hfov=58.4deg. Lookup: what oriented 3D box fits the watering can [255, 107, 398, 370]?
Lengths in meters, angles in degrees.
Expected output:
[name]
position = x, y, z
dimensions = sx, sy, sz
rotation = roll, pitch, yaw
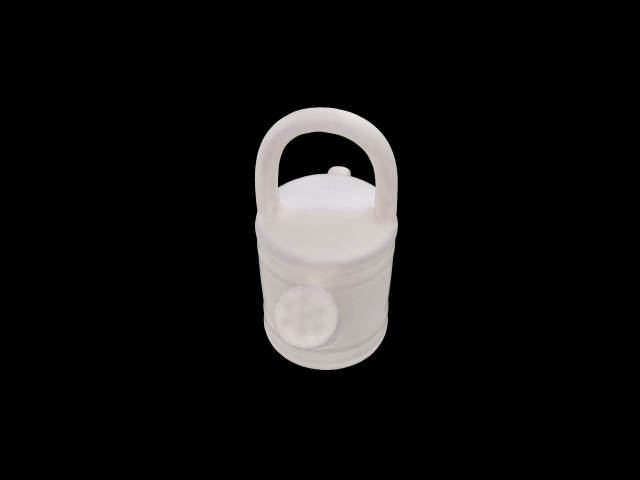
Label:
[watering can]
position = 0.006, 0.002, 0.400
dimensions = 0.101, 0.194, 0.172
rotation = -10, 44, -10
